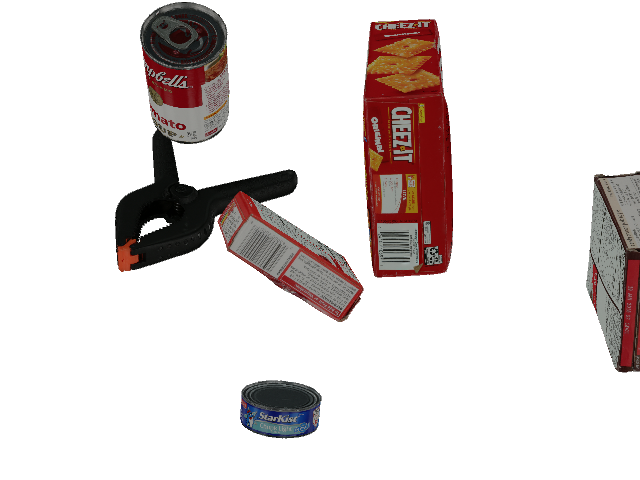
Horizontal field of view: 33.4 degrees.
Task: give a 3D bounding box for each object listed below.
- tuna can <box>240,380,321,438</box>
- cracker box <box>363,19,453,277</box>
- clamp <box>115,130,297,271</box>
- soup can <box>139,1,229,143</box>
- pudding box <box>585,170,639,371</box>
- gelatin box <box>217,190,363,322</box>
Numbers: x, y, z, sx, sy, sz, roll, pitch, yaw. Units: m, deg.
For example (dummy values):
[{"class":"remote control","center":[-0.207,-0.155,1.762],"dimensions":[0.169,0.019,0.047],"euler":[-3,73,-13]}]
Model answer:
[{"class":"tuna can","center":[-0.043,0.180,1.138],"dimensions":[0.086,0.034,0.086],"euler":[5,12,-1]},{"class":"cracker box","center":[0.079,-0.089,0.953],"dimensions":[0.072,0.164,0.213],"euler":[-2,27,6]},{"class":"clamp","center":[-0.143,-0.042,1.042],"dimensions":[0.165,0.036,0.209],"euler":[24,42,22]},{"class":"soup can","center":[-0.109,-0.135,0.873],"dimensions":[0.068,0.068,0.102],"euler":[0,-31,-4]},{"class":"pudding box","center":[0.202,0.018,0.692],"dimensions":[0.039,0.090,0.113],"euler":[-2,28,2]},{"class":"gelatin box","center":[-0.020,0.010,0.678],"dimensions":[0.089,0.030,0.073],"euler":[34,7,-16]}]
